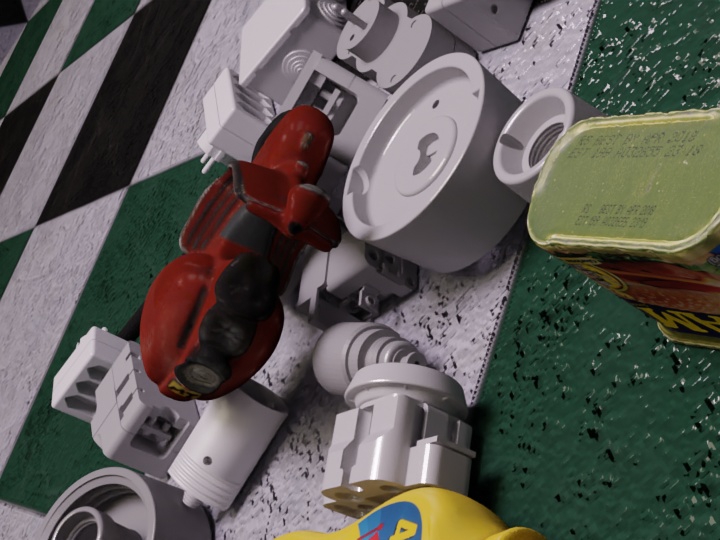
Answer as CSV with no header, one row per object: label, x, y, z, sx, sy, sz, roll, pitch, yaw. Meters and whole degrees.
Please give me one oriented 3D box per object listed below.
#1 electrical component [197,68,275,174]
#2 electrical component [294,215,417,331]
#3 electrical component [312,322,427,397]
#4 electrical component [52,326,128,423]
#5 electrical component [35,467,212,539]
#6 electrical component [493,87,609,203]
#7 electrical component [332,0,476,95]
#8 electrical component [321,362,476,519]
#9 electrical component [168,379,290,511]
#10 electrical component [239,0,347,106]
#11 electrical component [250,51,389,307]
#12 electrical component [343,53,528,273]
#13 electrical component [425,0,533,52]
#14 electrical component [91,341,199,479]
electrical component,-0.111,-0.113,0.901,0.075,0.047,0.083,-50,29,21
electrical component,0.000,0.000,0.612,0.064,0.042,0.081,-34,38,38
electrical component,0.007,0.047,0.555,0.078,0.040,0.040,-4,61,59
electrical component,-0.221,0.078,0.905,0.065,0.047,0.076,-50,29,21
electrical component,-0.150,0.171,0.645,0.108,0.060,0.108,-18,51,25
electrical component,0.095,-0.051,0.493,0.055,0.047,0.055,-40,33,34
electrical component,0.014,-0.149,0.694,0.052,0.074,0.138,-56,28,9
electrical component,0.019,0.078,0.489,0.078,0.058,0.057,-26,46,48
electrical component,-0.082,0.107,0.646,0.081,0.043,0.043,-58,27,5
electrical component,-0.053,-0.191,0.875,0.100,0.048,0.099,-43,32,31
electrical component,-0.040,-0.054,0.691,0.150,0.062,0.089,-60,4,1
electrical component,0.048,-0.050,0.557,0.108,0.060,0.108,-40,34,34
electrical component,0.089,-0.180,0.625,0.076,0.047,0.083,-3,62,59
electrical component,-0.155,0.102,0.767,0.055,0.050,0.089,-55,28,12
